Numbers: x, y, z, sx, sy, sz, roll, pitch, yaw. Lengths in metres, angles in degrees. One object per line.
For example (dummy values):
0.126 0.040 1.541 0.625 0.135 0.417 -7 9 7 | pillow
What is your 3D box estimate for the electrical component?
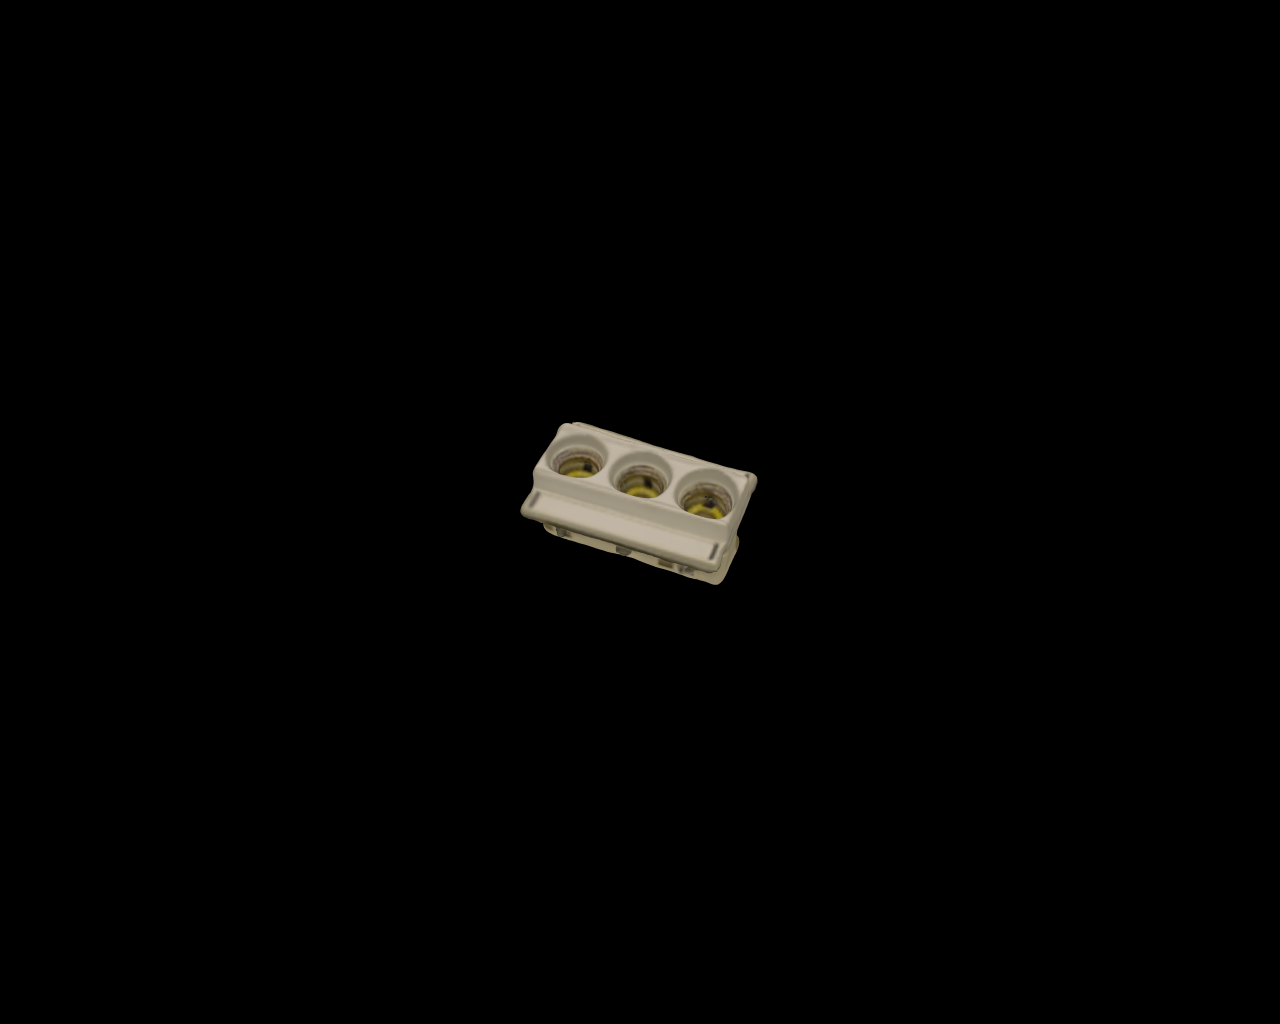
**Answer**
0.001 -0.003 0.650 0.121 0.079 0.063 17 -39 14 | electrical component
